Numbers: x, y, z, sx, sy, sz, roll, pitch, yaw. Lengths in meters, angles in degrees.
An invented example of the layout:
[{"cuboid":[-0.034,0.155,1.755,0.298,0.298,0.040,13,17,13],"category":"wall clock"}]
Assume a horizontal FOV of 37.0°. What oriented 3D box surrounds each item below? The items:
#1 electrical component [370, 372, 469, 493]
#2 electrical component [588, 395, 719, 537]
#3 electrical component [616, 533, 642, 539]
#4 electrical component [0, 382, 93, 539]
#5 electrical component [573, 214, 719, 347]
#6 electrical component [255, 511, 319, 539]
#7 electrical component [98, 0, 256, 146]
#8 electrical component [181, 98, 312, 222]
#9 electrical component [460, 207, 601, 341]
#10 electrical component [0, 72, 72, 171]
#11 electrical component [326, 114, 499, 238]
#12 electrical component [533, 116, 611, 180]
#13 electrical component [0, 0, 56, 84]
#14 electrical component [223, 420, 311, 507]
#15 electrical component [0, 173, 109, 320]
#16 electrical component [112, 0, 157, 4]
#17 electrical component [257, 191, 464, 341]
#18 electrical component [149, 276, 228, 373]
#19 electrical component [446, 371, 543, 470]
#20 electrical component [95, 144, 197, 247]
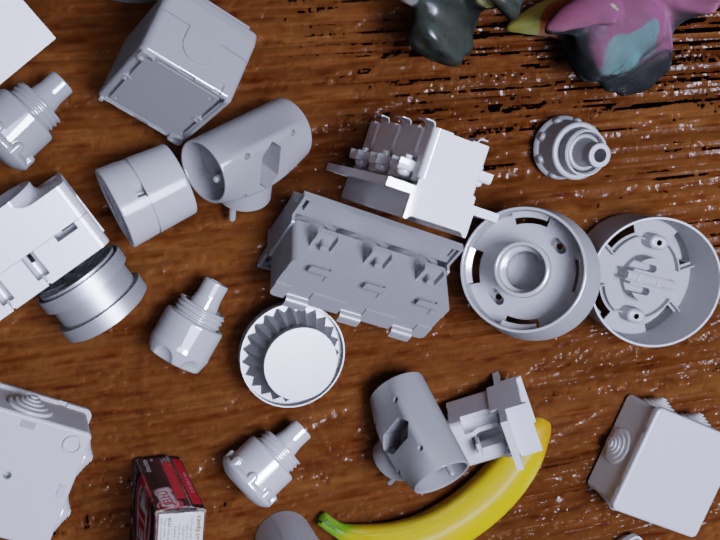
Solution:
[{"cuboid":[0.035,0.128,0.788,0.043,0.077,0.079,-4,143,-36],"category":"electrical component"},{"cuboid":[0.244,0.157,0.874,0.100,0.048,0.099,23,94,-22],"category":"electrical component"},{"cuboid":[0.211,0.294,0.889,0.109,0.056,0.108,-28,109,-11],"category":"electrical component"},{"cuboid":[-0.232,0.126,0.705,0.100,0.048,0.099,21,94,-21],"category":"electrical component"},{"cuboid":[0.216,0.006,0.822,0.099,0.064,0.099,-4,103,-18],"category":"electrical component"},{"cuboid":[-0.045,0.209,0.769,0.043,0.081,0.043,-4,103,-18],"category":"electrical component"},{"cuboid":[-0.116,-0.127,0.672,0.062,0.096,0.061,30,63,-22],"category":"electrical component"},{"cuboid":[-0.076,-0.066,0.713,0.077,0.043,0.079,-33,149,-36],"category":"electrical component"},{"cuboid":[0.123,0.002,0.783,0.099,0.064,0.099,-1,86,17],"category":"electrical component"},{"cuboid":[-0.207,-0.096,0.667,0.062,0.048,0.048,-46,112,-12],"category":"electrical component"},{"cuboid":[0.036,-0.065,0.714,0.079,0.121,0.063,17,93,-21],"category":"electrical component"},{"cuboid":[0.159,-0.087,0.783,0.048,0.062,0.048,-4,103,-18],"category":"electrical component"},{"cuboid":[-0.287,-0.117,0.625,0.186,0.060,0.105,-42,111,-6],"category":"electrical component"},{"cuboid":[-0.063,0.134,0.767,0.062,0.048,0.048,-43,112,-12],"category":"electrical component"},{"cuboid":[-0.214,-0.018,0.678,0.089,0.050,0.055,-37,111,-7],"category":"electrical component"},{"cuboid":[-0.136,-0.218,0.654,0.108,0.060,0.108,-4,103,-18],"category":"electrical component"},{"cuboid":[0.000,0.000,0.741,0.121,0.063,0.078,17,137,-21],"category":"electrical component"},{"cuboid":[-0.112,0.035,0.728,0.043,0.043,0.062,30,90,-22],"category":"electrical component"},{"cuboid":[0.098,0.115,0.804,0.064,0.081,0.042,-17,108,9],"category":"electrical component"},{"cuboid":[-0.137,-0.050,0.695,0.047,0.055,0.055,-27,109,-15],"category":"electrical component"}]
